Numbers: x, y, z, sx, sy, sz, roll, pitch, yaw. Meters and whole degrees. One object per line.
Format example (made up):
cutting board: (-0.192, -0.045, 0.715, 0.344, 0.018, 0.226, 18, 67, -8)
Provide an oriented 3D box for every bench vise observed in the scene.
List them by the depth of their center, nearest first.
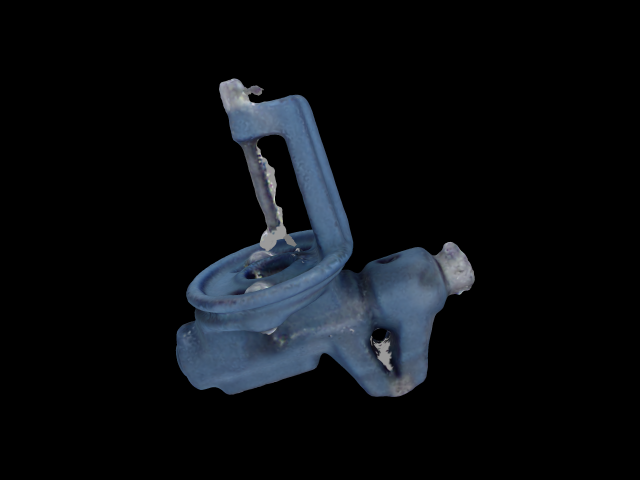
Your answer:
bench vise: (-0.001, -0.001, 0.411, 0.208, 0.220, 0.121, -6, 17, -22)
